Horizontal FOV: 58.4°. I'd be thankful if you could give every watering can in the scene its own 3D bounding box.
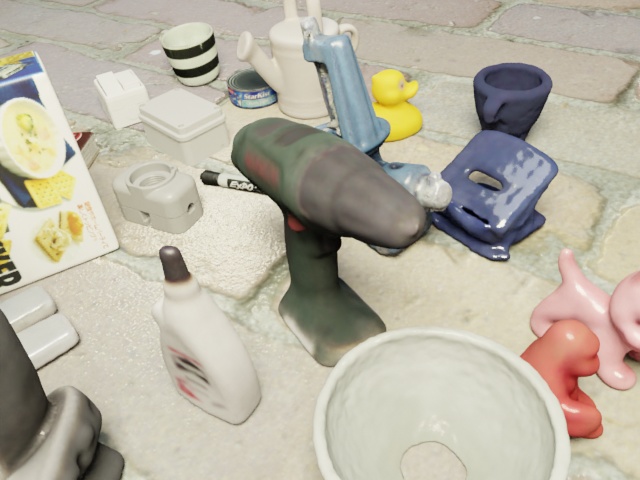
[{"bbox_3d":[-0.027,-0.276,0.802,0.100,0.194,0.173,30,52,34],"label":"watering can"}]

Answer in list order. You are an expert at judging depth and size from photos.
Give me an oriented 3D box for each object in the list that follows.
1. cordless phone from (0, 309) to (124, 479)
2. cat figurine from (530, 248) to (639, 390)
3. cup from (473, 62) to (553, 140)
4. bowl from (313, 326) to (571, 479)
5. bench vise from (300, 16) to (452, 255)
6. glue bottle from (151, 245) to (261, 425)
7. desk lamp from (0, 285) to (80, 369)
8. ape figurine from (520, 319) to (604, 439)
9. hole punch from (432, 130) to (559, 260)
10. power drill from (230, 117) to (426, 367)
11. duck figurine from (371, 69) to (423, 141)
[{"bbox_3d":[-0.201,0.140,0.354,0.094,0.185,0.147,-7,41,-1],"label":"cordless phone"},{"bbox_3d":[0.241,0.051,0.453,0.067,0.118,0.127,-32,47,-26],"label":"cat figurine"},{"bbox_3d":[0.227,-0.152,0.705,0.091,0.095,0.118,21,48,28],"label":"cup"},{"bbox_3d":[0.080,0.145,0.398,0.167,0.075,0.167,-3,41,3],"label":"bowl"},{"bbox_3d":[0.047,-0.108,0.581,0.206,0.220,0.122,15,45,23],"label":"bench vise"},{"bbox_3d":[-0.093,0.069,0.430,0.078,0.173,0.037,16,46,24],"label":"glue bottle"},{"bbox_3d":[-0.341,0.045,0.457,0.204,0.214,0.117,-34,48,-28],"label":"desk lamp"},{"bbox_3d":[0.181,0.097,0.427,0.076,0.092,0.078,13,44,21],"label":"ape figurine"},{"bbox_3d":[0.178,-0.049,0.596,0.101,0.091,0.108,-30,46,-25],"label":"hole punch"},{"bbox_3d":[0.004,0.002,0.469,0.076,0.209,0.228,-26,45,-22],"label":"power drill"},{"bbox_3d":[0.086,-0.185,0.767,0.104,0.086,0.077,-8,41,-2],"label":"duck figurine"}]
